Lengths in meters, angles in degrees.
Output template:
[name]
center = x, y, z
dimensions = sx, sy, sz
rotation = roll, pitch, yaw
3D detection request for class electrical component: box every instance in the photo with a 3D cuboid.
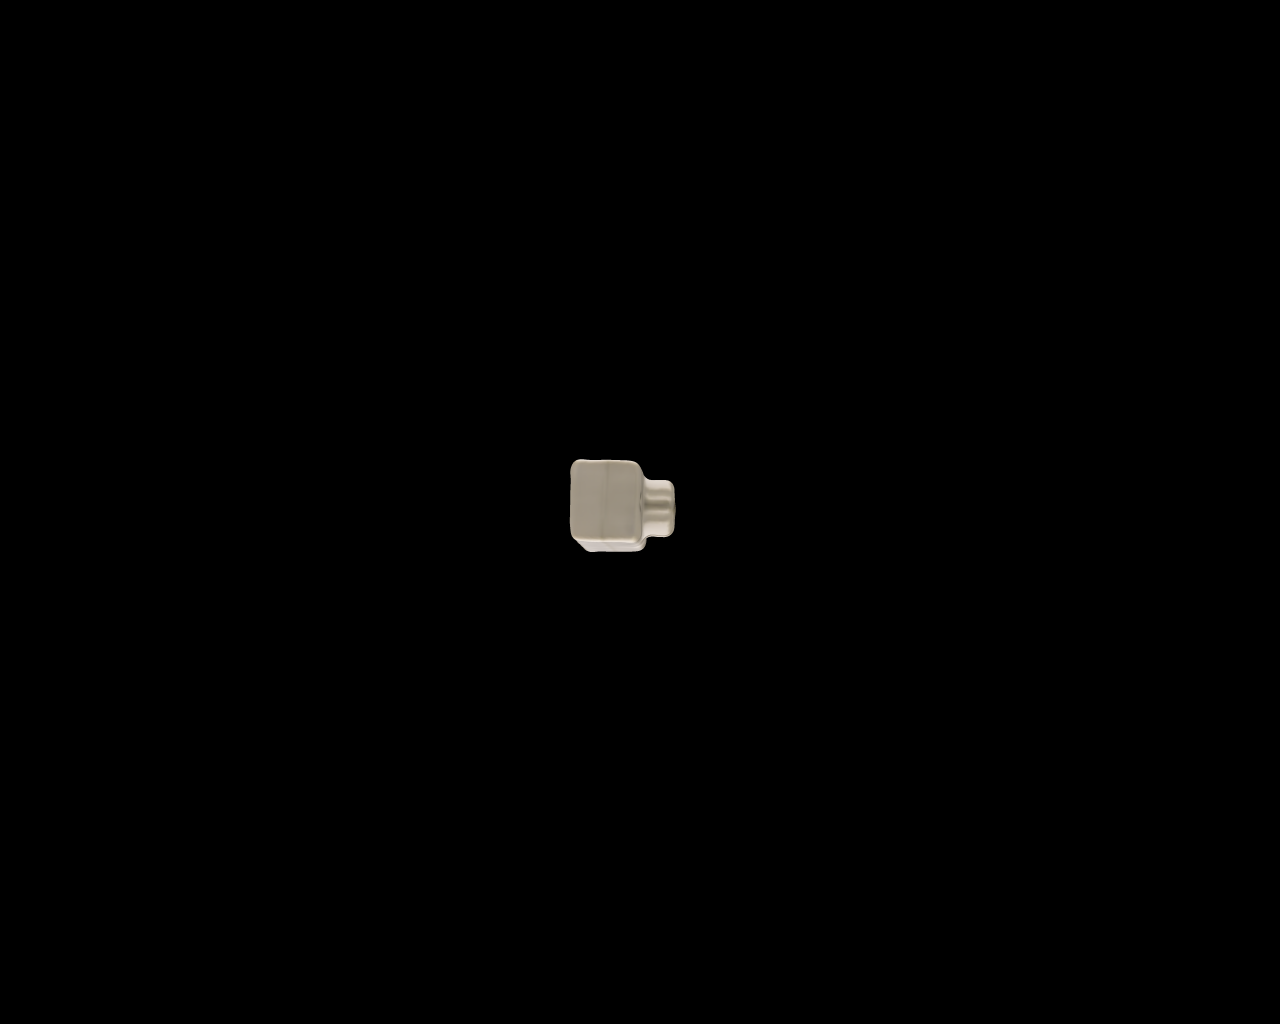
[electrical component]
center = 0.001, -0.003, 0.650
dimensions = 0.076, 0.047, 0.083
rotation = 0, -7, 4
